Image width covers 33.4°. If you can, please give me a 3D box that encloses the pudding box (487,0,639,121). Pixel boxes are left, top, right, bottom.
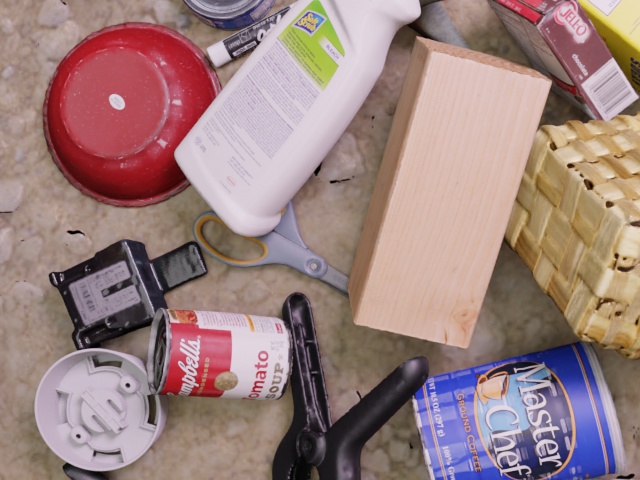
[{"bbox_3d":[0.181,-0.148,0.806,0.039,0.090,0.113,-40,124,4],"label":"pudding box"}]

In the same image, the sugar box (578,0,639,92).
[{"bbox_3d":[0.238,-0.159,0.822,0.176,0.093,0.048,44,93,8],"label":"sugar box"}]

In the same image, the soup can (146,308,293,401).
[{"bbox_3d":[-0.080,0.091,0.843,0.102,0.069,0.068,6,87,-20],"label":"soup can"}]

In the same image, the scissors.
[{"bbox_3d":[-0.006,0.001,0.883,0.202,0.016,0.096,16,88,8],"label":"scissors"}]

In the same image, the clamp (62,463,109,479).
[{"bbox_3d":[-0.144,0.243,0.875,0.171,0.039,0.120,1,93,2],"label":"clamp"}]

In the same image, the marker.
[{"bbox_3d":[-0.038,-0.181,0.897,0.121,0.020,0.020,-27,83,5],"label":"marker"}]

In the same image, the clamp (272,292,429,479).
[{"bbox_3d":[0.010,0.157,0.827,0.165,0.036,0.210,14,96,52],"label":"clamp"}]

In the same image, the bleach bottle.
[{"bbox_3d":[-0.002,-0.121,0.805,0.102,0.068,0.251,50,116,13],"label":"bleach bottle"}]

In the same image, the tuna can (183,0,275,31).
[{"bbox_3d":[-0.078,-0.222,0.898,0.086,0.033,0.086,0,86,7],"label":"tuna can"}]

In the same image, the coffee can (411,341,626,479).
[{"bbox_3d":[0.148,0.141,0.810,0.140,0.102,0.103,-14,85,7],"label":"coffee can"}]

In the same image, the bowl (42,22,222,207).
[{"bbox_3d":[-0.164,-0.110,0.891,0.162,0.055,0.162,0,87,7],"label":"bowl"}]

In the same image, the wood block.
[{"bbox_3d":[0.091,-0.037,0.799,0.090,0.090,0.206,13,107,-6],"label":"wood block"}]
